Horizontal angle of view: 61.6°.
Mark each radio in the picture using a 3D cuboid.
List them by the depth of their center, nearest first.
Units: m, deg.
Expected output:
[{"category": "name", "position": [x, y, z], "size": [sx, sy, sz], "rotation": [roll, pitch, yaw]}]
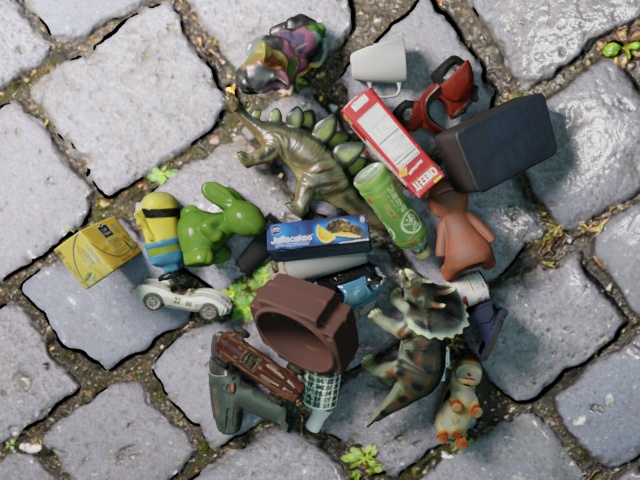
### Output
[{"category": "radio", "position": [0.348, -0.186, 1.045], "size": [0.230, 0.073, 0.131], "rotation": [-27, 103, -19]}]

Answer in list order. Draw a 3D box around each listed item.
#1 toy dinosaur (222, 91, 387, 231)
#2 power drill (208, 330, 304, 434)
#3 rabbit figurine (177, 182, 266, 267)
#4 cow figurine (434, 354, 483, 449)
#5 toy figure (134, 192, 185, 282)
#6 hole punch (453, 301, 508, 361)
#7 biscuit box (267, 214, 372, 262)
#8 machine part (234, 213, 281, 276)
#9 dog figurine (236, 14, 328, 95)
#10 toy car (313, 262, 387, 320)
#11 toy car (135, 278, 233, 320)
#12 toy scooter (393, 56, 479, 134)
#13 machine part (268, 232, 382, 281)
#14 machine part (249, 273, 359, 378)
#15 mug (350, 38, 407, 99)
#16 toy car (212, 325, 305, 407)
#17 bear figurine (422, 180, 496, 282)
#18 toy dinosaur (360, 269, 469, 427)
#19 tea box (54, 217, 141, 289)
[{"category": "toy dinosaur", "position": [0.000, -0.135, 1.070], "size": [0.471, 0.105, 0.198], "rotation": [42, 93, -19]}, {"category": "power drill", "position": [-0.143, 0.318, 1.145], "size": [0.207, 0.086, 0.231], "rotation": [9, 105, 9]}, {"category": "rabbit figurine", "position": [-0.188, -0.035, 1.078], "size": [0.170, 0.121, 0.159], "rotation": [-18, 79, 17]}, {"category": "cow figurine", "position": [0.305, 0.338, 1.170], "size": [0.085, 0.127, 0.194], "rotation": [10, 114, -3]}, {"category": "toy figure", "position": [-0.317, -0.009, 1.097], "size": [0.089, 0.082, 0.180], "rotation": [-18, 94, -17]}, {"category": "hole punch", "position": [0.331, 0.176, 1.129], "size": [0.092, 0.142, 0.115], "rotation": [27, 94, 15]}, {"category": "biscuit box", "position": [-0.002, -0.003, 1.056], "size": [0.203, 0.062, 0.059], "rotation": [-6, 66, 6]}, {"category": "machine part", "position": [-0.123, 0.014, 1.128], "size": [0.084, 0.039, 0.139], "rotation": [37, 96, -16]}, {"category": "dog figurine", "position": [-0.063, -0.329, 0.968], "size": [0.191, 0.219, 0.108], "rotation": [-28, 112, 4]}, {"category": "toy car", "position": [0.062, 0.115, 1.124], "size": [0.162, 0.109, 0.102], "rotation": [-18, 114, -7]}, {"category": "toy car", "position": [-0.283, 0.121, 1.124], "size": [0.202, 0.073, 0.056], "rotation": [10, 101, -4]}, {"category": "toy scooter", "position": [0.248, -0.262, 1.066], "size": [0.184, 0.075, 0.135], "rotation": [-44, 98, 10]}, {"category": "machine part", "position": [0.010, 0.035, 1.114], "size": [0.243, 0.079, 0.079], "rotation": [-17, 101, 1]}, {"category": "machine part", "position": [-0.031, 0.173, 1.068], "size": [0.201, 0.087, 0.201], "rotation": [16, 138, 27]}, {"category": "mug", "position": [0.116, -0.332, 1.051], "size": [0.107, 0.081, 0.109], "rotation": [-2, 105, 10]}, {"category": "toy car", "position": [-0.124, 0.253, 1.081], "size": [0.202, 0.053, 0.089], "rotation": [32, 76, 13]}, {"category": "bear figurine", "position": [0.276, -0.029, 1.098], "size": [0.120, 0.131, 0.196], "rotation": [-21, 69, 6]}, {"category": "toy dinosaur", "position": [0.193, 0.235, 1.096], "size": [0.131, 0.192, 0.404], "rotation": [-14, 113, -43]}, {"category": "tea box", "position": [-0.429, 0.021, 1.053], "size": [0.068, 0.170, 0.098], "rotation": [-34, 101, 7]}]
